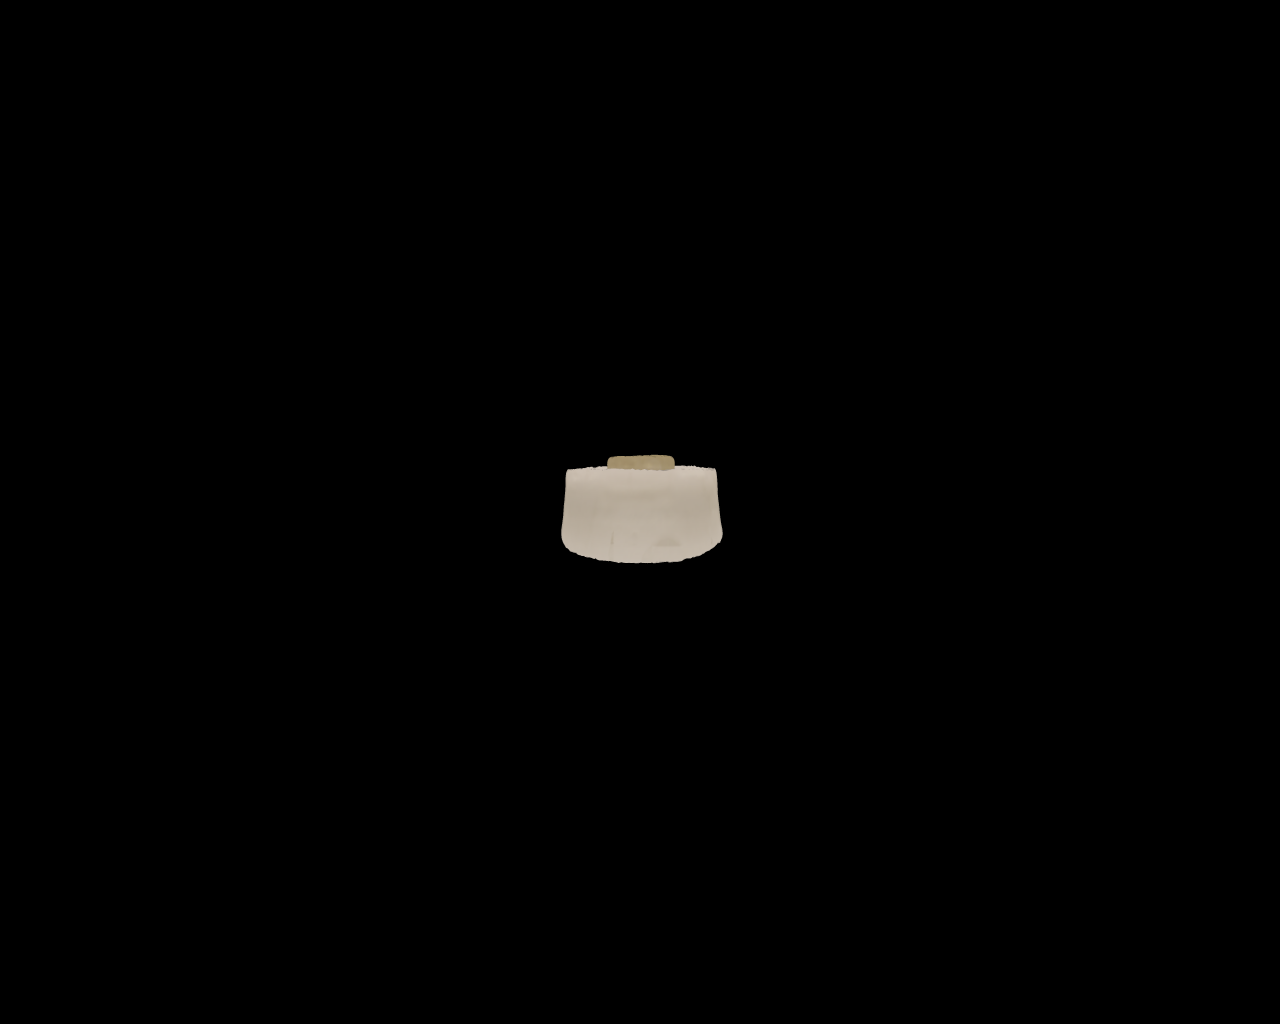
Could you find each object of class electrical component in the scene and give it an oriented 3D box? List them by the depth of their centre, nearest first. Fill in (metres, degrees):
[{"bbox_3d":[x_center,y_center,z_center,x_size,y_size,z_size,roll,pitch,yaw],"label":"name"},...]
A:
[{"bbox_3d":[0.001,-0.003,0.650,0.099,0.064,0.099,0,3,0],"label":"electrical component"}]
